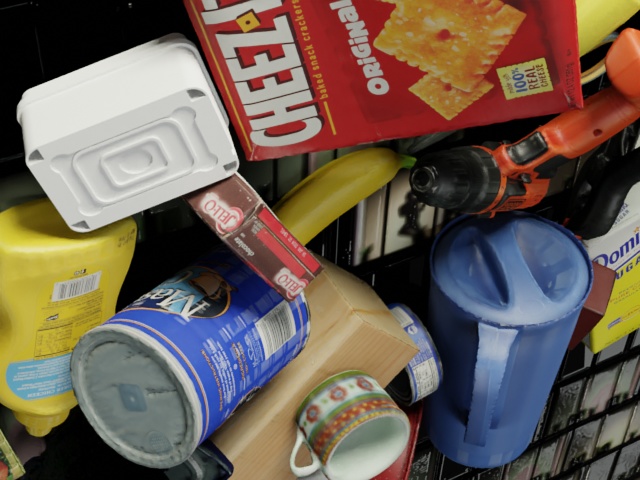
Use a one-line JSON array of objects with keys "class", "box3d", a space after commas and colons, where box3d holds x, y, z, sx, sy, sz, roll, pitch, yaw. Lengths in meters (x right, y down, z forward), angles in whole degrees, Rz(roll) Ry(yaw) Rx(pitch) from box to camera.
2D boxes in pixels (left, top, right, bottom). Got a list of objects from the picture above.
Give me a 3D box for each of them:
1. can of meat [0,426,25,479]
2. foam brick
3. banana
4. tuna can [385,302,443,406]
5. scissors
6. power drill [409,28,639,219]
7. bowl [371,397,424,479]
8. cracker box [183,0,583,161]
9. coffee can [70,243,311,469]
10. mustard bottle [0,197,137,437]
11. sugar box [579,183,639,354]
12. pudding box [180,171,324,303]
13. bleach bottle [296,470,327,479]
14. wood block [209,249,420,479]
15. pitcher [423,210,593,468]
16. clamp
[{"class": "can of meat", "box3d": [-0.263, 0.146, 0.743, 0.083, 0.057, 0.102, -27, 140, -17]}, {"class": "foam brick", "box3d": [0.233, 0.057, 0.996, 0.078, 0.051, 0.053, 112, 3, -56]}, {"class": "banana", "box3d": [-0.009, -0.011, 0.797, 0.198, 0.037, 0.069, -38, 140, 0]}, {"class": "tuna can", "box3d": [0.070, 0.098, 0.919, 0.033, 0.086, 0.086, -26, 138, -17]}, {"class": "scissors", "box3d": [0.154, -0.135, 0.818, 0.201, 0.016, 0.096, -21, 135, -19]}, {"class": "power drill", "box3d": [0.171, -0.080, 0.788, 0.188, 0.057, 0.184, -33, 166, 31]}, {"class": "bowl", "box3d": [0.048, 0.209, 0.990, 0.055, 0.162, 0.162, 16, 125, 1]}, {"class": "cracker box", "box3d": [0.038, -0.136, 0.620, 0.214, 0.072, 0.164, -9, 139, 10]}, {"class": "coffee can", "box3d": [-0.085, 0.074, 0.728, 0.140, 0.103, 0.103, -38, 152, -50]}, {"class": "mustard bottle", "box3d": [-0.182, 0.062, 0.721, 0.096, 0.058, 0.192, -17, 137, -38]}, {"class": "sugar box", "box3d": [0.292, 0.029, 1.050, 0.093, 0.048, 0.176, -30, 140, -9]}, {"class": "pudding box", "box3d": [-0.057, -0.019, 0.695, 0.039, 0.114, 0.090, -43, 140, -2]}, {"class": "bleach bottle", "box3d": [-0.060, 0.287, 1.020, 0.102, 0.068, 0.251, -8, 134, -32]}, {"class": "wood block", "box3d": [-0.032, 0.122, 0.865, 0.206, 0.090, 0.090, -47, 138, 11]}, {"class": "pitcher", "box3d": [0.151, 0.105, 0.948, 0.149, 0.145, 0.243, -23, 141, -22]}, {"class": "clamp", "box3d": [0.248, -0.054, 0.897, 0.039, 0.120, 0.172, 16, 129, 1]}]
